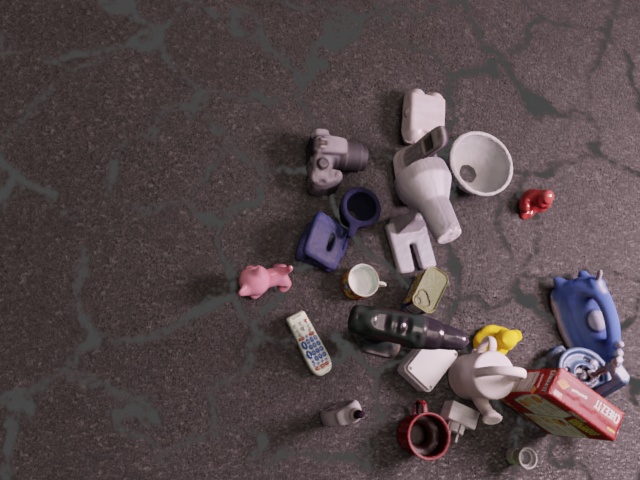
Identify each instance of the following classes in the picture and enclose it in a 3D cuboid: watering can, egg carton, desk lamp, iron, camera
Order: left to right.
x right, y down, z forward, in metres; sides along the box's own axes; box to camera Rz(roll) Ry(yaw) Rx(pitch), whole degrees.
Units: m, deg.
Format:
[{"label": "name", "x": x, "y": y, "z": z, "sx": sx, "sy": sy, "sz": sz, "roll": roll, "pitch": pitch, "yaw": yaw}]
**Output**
[{"label": "camera", "x": 0.041, "y": -0.180, "z": 1.298, "sx": 0.137, "sy": 0.100, "sz": 0.143, "roll": 3, "pitch": 74, "yaw": -13}, {"label": "egg carton", "x": 0.251, "y": -0.297, "z": 1.401, "sx": 0.107, "sy": 0.069, "sz": 0.150, "roll": 8, "pitch": 73, "yaw": -12}, {"label": "desk lamp", "x": 0.227, "y": -0.051, "z": 1.249, "sx": 0.118, "sy": 0.213, "sz": 0.203, "roll": -11, "pitch": 78, "yaw": -17}, {"label": "watering can", "x": 0.356, "y": 0.291, "z": 1.196, "sx": 0.101, "sy": 0.194, "sz": 0.173, "roll": -11, "pitch": 77, "yaw": -16}, {"label": "iron", "x": 0.641, "y": 0.194, "z": 1.323, "sx": 0.119, "sy": 0.141, "sz": 0.258, "roll": -12, "pitch": 78, "yaw": -17}]

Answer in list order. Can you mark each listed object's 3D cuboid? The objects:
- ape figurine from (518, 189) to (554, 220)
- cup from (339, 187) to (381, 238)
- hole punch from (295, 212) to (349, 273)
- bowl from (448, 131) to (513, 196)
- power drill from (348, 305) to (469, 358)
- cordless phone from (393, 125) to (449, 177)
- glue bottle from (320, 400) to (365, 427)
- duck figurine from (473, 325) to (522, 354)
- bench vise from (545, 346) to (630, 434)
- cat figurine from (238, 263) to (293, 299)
[{"label": "ape figurine", "x": 0.536, "y": -0.096, "z": 1.405, "sx": 0.078, "sy": 0.092, "sz": 0.076, "roll": 13, "pitch": 72, "yaw": -10}, {"label": "cup", "x": 0.075, "y": -0.049, "z": 1.273, "sx": 0.092, "sy": 0.095, "sz": 0.118, "roll": 22, "pitch": 70, "yaw": -7}, {"label": "hole punch", "x": 0.011, "y": 0.004, "z": 1.244, "sx": 0.101, "sy": 0.091, "sz": 0.109, "roll": 22, "pitch": 71, "yaw": -7}, {"label": "bowl", "x": 0.378, "y": -0.176, "z": 1.396, "sx": 0.168, "sy": 0.074, "sz": 0.167, "roll": 4, "pitch": 74, "yaw": -13}, {"label": "power drill", "x": 0.157, "y": 0.190, "z": 1.166, "sx": 0.230, "sy": 0.208, "sz": 0.075, "roll": 14, "pitch": 72, "yaw": -10}, {"label": "cordless phone", "x": 0.243, "y": -0.167, "z": 1.301, "sx": 0.094, "sy": 0.185, "sz": 0.147, "roll": -9, "pitch": 77, "yaw": -16}, {"label": "glue bottle", "x": 0.055, "y": 0.340, "z": 1.116, "sx": 0.078, "sy": 0.173, "sz": 0.037, "roll": -19, "pitch": 80, "yaw": -18}, {"label": "duck figurine", "x": 0.402, "y": 0.226, "z": 1.283, "sx": 0.105, "sy": 0.086, "sz": 0.077, "roll": -13, "pitch": 78, "yaw": -17}, {"label": "bench vise", "x": 0.607, "y": 0.317, "z": 1.238, "sx": 0.122, "sy": 0.219, "sz": 0.207, "roll": -39, "pitch": 87, "yaw": -20}, {"label": "cat figurine", "x": -0.115, "y": 0.078, "z": 1.177, "sx": 0.128, "sy": 0.117, "sz": 0.067, "roll": -16, "pitch": 79, "yaw": -18}]
